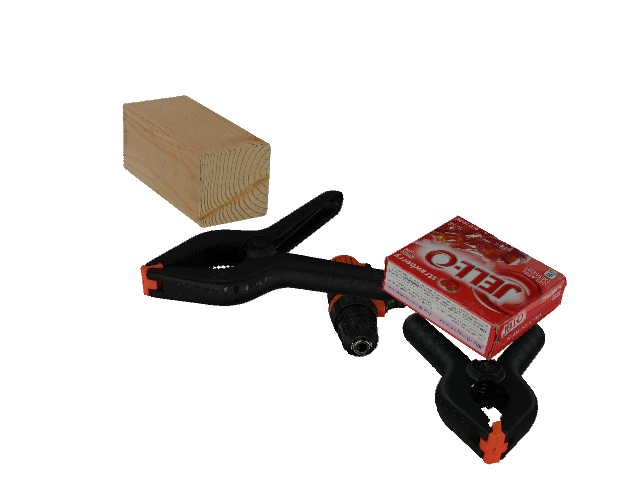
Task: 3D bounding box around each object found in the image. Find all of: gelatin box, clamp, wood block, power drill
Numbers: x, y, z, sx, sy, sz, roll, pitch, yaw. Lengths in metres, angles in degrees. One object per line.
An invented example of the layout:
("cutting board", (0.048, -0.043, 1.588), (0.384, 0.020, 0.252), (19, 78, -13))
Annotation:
("gelatin box", (0.095, 0.026, 0.664), (0.089, 0.030, 0.073), (33, 44, 33))
("clamp", (-0.049, 0.011, 0.918), (0.210, 0.036, 0.164), (-7, 31, -9))
("wood block", (-0.152, -0.099, 1.271), (0.090, 0.090, 0.206), (-12, 29, -32))
("clamp", (0.139, 0.111, 0.855), (0.120, 0.039, 0.171), (-5, 33, -5))
("power drill", (0.101, 0.066, 1.194), (0.187, 0.057, 0.184), (-4, 28, -5))
